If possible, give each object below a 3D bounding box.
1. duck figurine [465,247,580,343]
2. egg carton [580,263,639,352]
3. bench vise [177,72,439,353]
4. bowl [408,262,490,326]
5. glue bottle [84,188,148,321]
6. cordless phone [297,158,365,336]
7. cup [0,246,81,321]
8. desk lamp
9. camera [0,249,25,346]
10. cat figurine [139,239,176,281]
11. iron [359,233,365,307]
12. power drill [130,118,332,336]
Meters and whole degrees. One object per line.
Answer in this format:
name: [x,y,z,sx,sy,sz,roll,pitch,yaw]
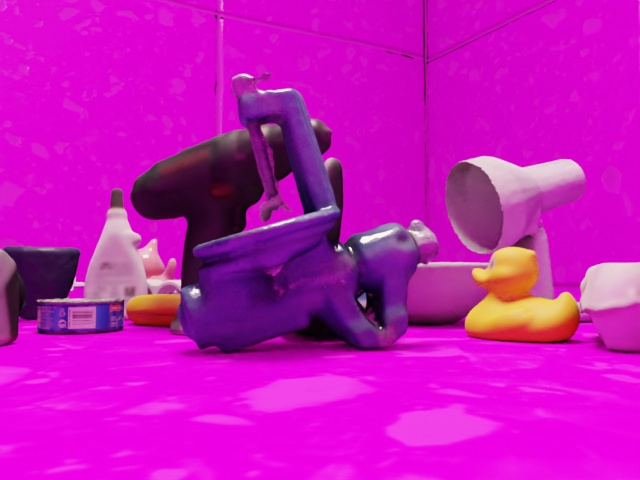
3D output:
duck figurine: [0.187,0.049,0.536,0.104,0.086,0.078,-3,-4,42]
egg carton: [0.278,0.055,0.486,0.107,0.069,0.151,-1,-4,21]
bench vise: [-0.010,-0.021,0.477,0.208,0.220,0.121,2,-4,-32]
bowl: [0.131,0.065,0.699,0.167,0.075,0.167,0,-3,0]
glue bottle: [-0.266,0.018,0.752,0.078,0.173,0.037,1,-3,-11]
cordless phone: [0.005,0.002,0.578,0.094,0.185,0.147,1,-3,-8]
cup: [-0.371,0.056,0.731,0.118,0.095,0.091,1,-3,-15]
desk lamp: [0.270,-0.002,0.742,0.204,0.213,0.117,1,-3,-19]
camera: [-0.322,0.040,0.512,0.143,0.101,0.137,-1,-3,14]
cat figurine: [-0.269,0.056,0.917,0.127,0.118,0.067,-3,-4,41]
iron: [0.075,0.050,1.013,0.118,0.141,0.259,0,-3,8]
power drill: [-0.092,-0.009,0.583,0.229,0.208,0.076,-1,-4,24]
